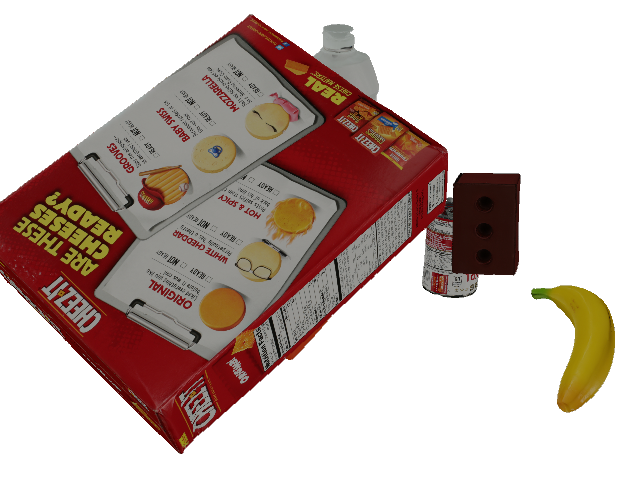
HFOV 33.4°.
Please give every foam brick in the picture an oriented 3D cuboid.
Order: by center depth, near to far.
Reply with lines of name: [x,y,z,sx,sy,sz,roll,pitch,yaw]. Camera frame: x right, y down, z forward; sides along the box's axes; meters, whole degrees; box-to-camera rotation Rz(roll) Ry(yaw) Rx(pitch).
foam brick: [0.137,-0.014,0.879,0.053,0.078,0.051,1,15,13]

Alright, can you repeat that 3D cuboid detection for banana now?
banana: [0.251,0.095,1.029,0.070,0.037,0.197,-29,23,17]

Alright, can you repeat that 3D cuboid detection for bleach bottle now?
bleach bottle: [0.007,-0.092,1.081,0.102,0.251,0.068,-5,28,-12]

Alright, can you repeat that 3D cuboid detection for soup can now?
soup can: [0.156,0.009,1.258,0.068,0.102,0.068,2,21,-1]

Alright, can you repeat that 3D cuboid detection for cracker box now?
cracker box: [-0.058,-0.012,0.607,0.164,0.213,0.072,39,-21,27]

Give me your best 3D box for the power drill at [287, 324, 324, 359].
power drill: [-0.091,0.031,0.816,0.188,0.057,0.184,17,27,17]
